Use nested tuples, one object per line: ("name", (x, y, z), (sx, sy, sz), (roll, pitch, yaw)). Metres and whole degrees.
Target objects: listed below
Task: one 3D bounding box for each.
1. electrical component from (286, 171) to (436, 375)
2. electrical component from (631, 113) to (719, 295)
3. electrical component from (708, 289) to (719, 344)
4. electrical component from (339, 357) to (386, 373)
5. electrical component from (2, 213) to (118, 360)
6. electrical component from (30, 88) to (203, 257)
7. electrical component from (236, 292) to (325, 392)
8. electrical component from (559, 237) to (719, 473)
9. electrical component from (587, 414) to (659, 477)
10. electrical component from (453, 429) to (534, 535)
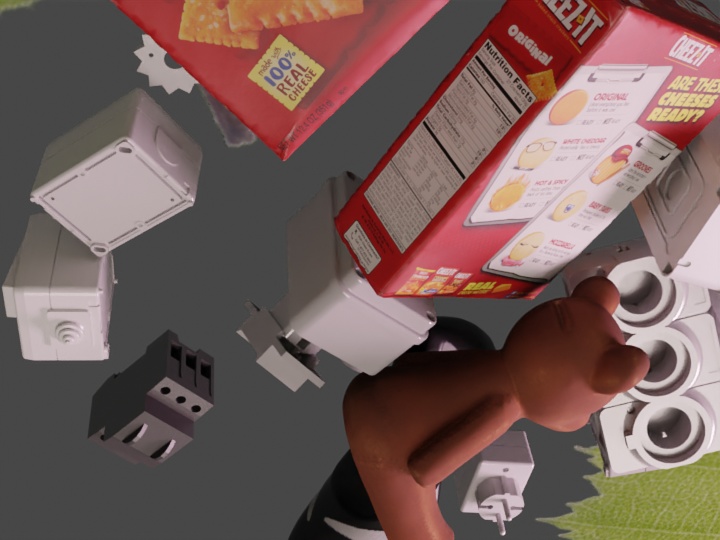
("electrical component", (0.000, 0.000, 0.694), (0.078, 0.113, 0.057), (32, 123, -29))
("electrical component", (0.222, -0.047, 0.682), (0.057, 0.113, 0.078), (14, 127, -15))
("electrical component", (0.282, 0.031, 0.790), (0.061, 0.061, 0.096), (-21, 130, 11))
("electrical component", (0.012, 0.040, 0.776), (0.040, 0.040, 0.078), (12, 127, -17))
("electrical component", (-0.192, 0.014, 0.691), (0.061, 0.096, 0.061), (1, 130, -7))
("electrical component", (-0.153, -0.059, 0.662), (0.096, 0.061, 0.061), (-26, 130, 24))
("electrical component", (-0.045, 0.042, 0.753), (0.064, 0.081, 0.042), (-45, 125, 0))
("electrical component", (0.203, 0.058, 0.760), (0.089, 0.061, 0.150), (-14, 101, 5))
("electrical component", (0.217, 0.107, 0.846), (0.061, 0.061, 0.096), (-9, 131, 0))
("electrical component", (0.113, 0.180, 0.885), (0.047, 0.076, 0.065), (5, 129, -11))
